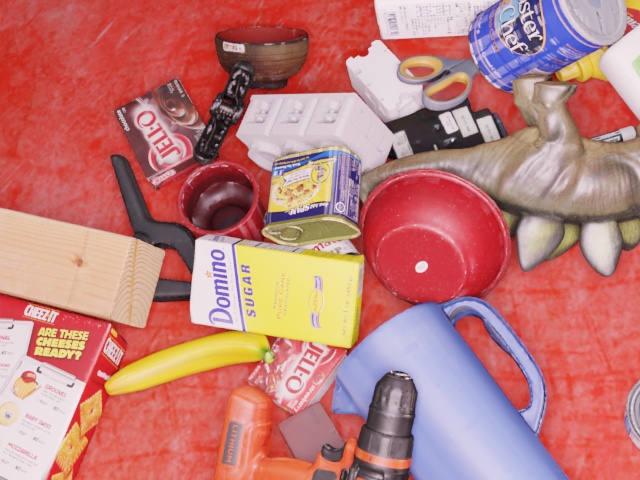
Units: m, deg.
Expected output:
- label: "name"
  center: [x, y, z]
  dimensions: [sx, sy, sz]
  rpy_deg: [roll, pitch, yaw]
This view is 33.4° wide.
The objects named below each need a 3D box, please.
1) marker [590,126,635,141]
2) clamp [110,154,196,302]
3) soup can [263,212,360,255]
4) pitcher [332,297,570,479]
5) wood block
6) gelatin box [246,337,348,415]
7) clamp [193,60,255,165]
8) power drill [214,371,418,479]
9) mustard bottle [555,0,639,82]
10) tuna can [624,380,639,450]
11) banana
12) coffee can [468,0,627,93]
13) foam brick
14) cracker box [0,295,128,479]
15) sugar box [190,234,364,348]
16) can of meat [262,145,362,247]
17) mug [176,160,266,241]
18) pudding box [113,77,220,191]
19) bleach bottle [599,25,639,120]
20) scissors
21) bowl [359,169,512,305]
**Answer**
- label: "marker"
  center: [0.291, -0.101, 1.187]
  dimensions: [0.121, 0.020, 0.020]
  rpy_deg: [-16, 63, 3]
- label: "clamp"
  center: [-0.212, 0.017, 1.218]
  dimensions: [0.210, 0.036, 0.164]
  rpy_deg: [36, 85, 21]
- label: "soup can"
  center: [-0.008, 0.001, 1.169]
  dimensions: [0.068, 0.068, 0.102]
  rpy_deg: [-33, 64, -6]
- label: "pitcher"
  center: [0.141, 0.180, 1.022]
  dimensions: [0.144, 0.149, 0.243]
  rpy_deg: [-16, 58, -44]
- label: "wood block"
  center: [-0.290, 0.027, 1.170]
  dimensions: [0.206, 0.090, 0.091]
  rpy_deg: [12, 83, 17]
- label: "gelatin box"
  center: [-0.022, 0.136, 1.128]
  dimensions: [0.073, 0.030, 0.089]
  rpy_deg: [32, 75, 22]
- label: "clamp"
  center: [-0.110, -0.140, 1.207]
  dimensions: [0.039, 0.171, 0.120]
  rpy_deg: [32, 90, -4]
- label: "power drill"
  center: [-0.003, 0.196, 1.001]
  dimensions: [0.188, 0.057, 0.184]
  rpy_deg: [13, 92, 31]
- label: "mustard bottle"
  center: [0.353, -0.234, 1.217]
  dimensions: [0.191, 0.058, 0.096]
  rpy_deg: [-30, 69, -3]
- label: "tuna can"
  center: [0.341, 0.172, 1.038]
  dimensions: [0.086, 0.033, 0.086]
  rpy_deg: [-4, 64, 9]
- label: "banana"
  center: [-0.133, 0.126, 1.136]
  dimensions: [0.198, 0.069, 0.037]
  rpy_deg: [-15, 93, 17]
- label: "coffee can"
  center: [0.246, -0.234, 1.164]
  dimensions: [0.102, 0.141, 0.103]
  rpy_deg: [12, 68, -32]
- label: "foam brick"
  center: [-0.001, 0.212, 1.076]
  dimensions: [0.053, 0.051, 0.078]
  rpy_deg: [-28, 63, -4]
- label: "cracker box"
  center: [-0.323, 0.179, 1.144]
  dimensions: [0.164, 0.072, 0.213]
  rpy_deg: [13, 67, 16]
- label: "sugar box"
  center: [-0.045, 0.052, 1.108]
  dimensions: [0.176, 0.048, 0.093]
  rpy_deg: [7, 100, 11]
- label: "can of meat"
  center: [-0.007, -0.045, 1.106]
  dimensions: [0.102, 0.057, 0.084]
  rpy_deg: [-9, 67, 33]
- label: "mug"
  center: [-0.109, -0.040, 1.200]
  dimensions: [0.093, 0.081, 0.117]
  rpy_deg: [-25, 63, -1]
- label: "pudding box"
  center: [-0.184, -0.127, 1.280]
  dimensions: [0.090, 0.039, 0.113]
  rpy_deg: [-28, 63, -4]
- label: "bleach bottle"
  center: [0.410, -0.122, 1.128]
  dimensions: [0.102, 0.068, 0.251]
  rpy_deg: [-37, 80, 0]
- label: "scissors"
  center: [0.164, -0.208, 1.225]
  dimensions: [0.096, 0.016, 0.201]
  rpy_deg: [29, 49, 21]
- label: "bowl"
  center: [0.108, 0.012, 1.076]
  dimensions: [0.162, 0.162, 0.055]
  rpy_deg: [12, 33, 16]
